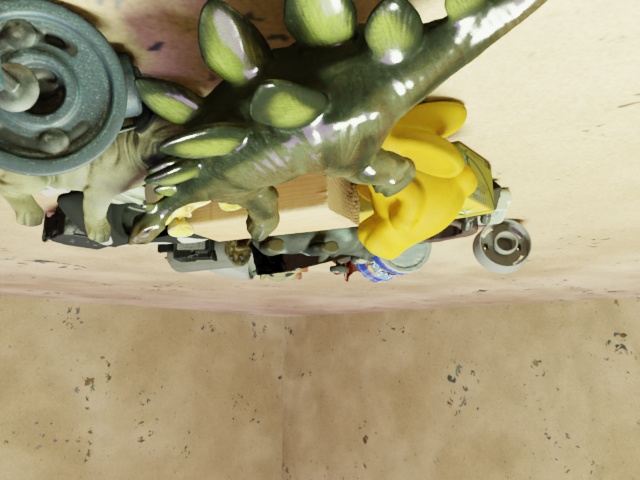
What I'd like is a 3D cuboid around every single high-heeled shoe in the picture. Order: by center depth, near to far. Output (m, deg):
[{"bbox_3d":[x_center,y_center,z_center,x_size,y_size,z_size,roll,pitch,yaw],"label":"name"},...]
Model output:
[{"bbox_3d":[-0.246,-0.038,0.798,0.145,0.086,0.248,-8,170,21],"label":"high-heeled shoe"}]

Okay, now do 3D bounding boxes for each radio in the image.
[{"bbox_3d":[-0.034,0.013,0.926,0.131,0.073,0.229,-14,178,-21],"label":"radio"}]

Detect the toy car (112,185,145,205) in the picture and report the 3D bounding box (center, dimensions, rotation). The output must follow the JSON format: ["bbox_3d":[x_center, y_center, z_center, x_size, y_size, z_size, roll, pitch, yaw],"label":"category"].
[{"bbox_3d":[-0.218,-0.063,0.721,0.074,0.056,0.201,-6,166,29],"label":"toy car"}]

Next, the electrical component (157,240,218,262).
[{"bbox_3d":[-0.250,0.003,1.002,0.119,0.075,0.047,2,169,4],"label":"electrical component"}]

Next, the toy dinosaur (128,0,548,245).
[{"bbox_3d":[-0.001,-0.094,0.387,0.471,0.105,0.198,-27,161,28],"label":"toy dinosaur"}]

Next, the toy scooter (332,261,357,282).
[{"bbox_3d":[0.097,0.045,1.115,0.184,0.075,0.135,0,-166,25],"label":"toy scooter"}]

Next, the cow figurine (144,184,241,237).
[{"bbox_3d":[-0.126,-0.078,0.605,0.167,0.098,0.068,-26,151,23],"label":"cow figurine"}]

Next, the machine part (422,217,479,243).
[{"bbox_3d":[0.153,-0.037,0.838,0.179,0.056,0.179,2,168,0],"label":"machine part"}]

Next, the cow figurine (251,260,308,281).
[{"bbox_3d":[-0.091,0.046,1.172,0.127,0.085,0.195,-8,170,-10],"label":"cow figurine"}]

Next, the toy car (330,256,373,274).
[{"bbox_3d":[0.051,0.009,0.982,0.053,0.089,0.202,3,169,-15],"label":"toy car"}]

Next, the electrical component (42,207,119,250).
[{"bbox_3d":[-0.395,-0.023,0.920,0.115,0.058,0.134,9,166,-43],"label":"electrical component"}]

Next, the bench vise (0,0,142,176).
[{"bbox_3d":[-0.229,-0.098,0.354,0.224,0.128,0.241,-4,-172,-20],"label":"bench vise"}]

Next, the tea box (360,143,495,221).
[{"bbox_3d":[0.124,-0.062,0.689,0.170,0.068,0.098,-9,165,40],"label":"tea box"}]

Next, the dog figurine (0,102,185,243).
[{"bbox_3d":[-0.214,-0.099,0.509,0.172,0.121,0.190,16,142,-43],"label":"dog figurine"}]

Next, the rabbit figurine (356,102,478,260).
[{"bbox_3d":[0.073,-0.073,0.543,0.162,0.122,0.173,-18,138,42],"label":"rabbit figurine"}]

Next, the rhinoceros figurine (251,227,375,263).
[{"bbox_3d":[-0.002,-0.002,0.760,0.190,0.073,0.112,2,162,-14],"label":"rhinoceros figurine"}]

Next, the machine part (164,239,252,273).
[{"bbox_3d":[-0.225,0.023,1.084,0.243,0.079,0.079,-6,166,32],"label":"machine part"}]

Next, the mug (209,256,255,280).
[{"bbox_3d":[-0.199,0.040,1.169,0.107,0.081,0.109,2,158,10],"label":"mug"}]

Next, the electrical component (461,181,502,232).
[{"bbox_3d":[0.223,-0.055,0.745,0.063,0.021,0.093,-20,132,-21],"label":"electrical component"}]
